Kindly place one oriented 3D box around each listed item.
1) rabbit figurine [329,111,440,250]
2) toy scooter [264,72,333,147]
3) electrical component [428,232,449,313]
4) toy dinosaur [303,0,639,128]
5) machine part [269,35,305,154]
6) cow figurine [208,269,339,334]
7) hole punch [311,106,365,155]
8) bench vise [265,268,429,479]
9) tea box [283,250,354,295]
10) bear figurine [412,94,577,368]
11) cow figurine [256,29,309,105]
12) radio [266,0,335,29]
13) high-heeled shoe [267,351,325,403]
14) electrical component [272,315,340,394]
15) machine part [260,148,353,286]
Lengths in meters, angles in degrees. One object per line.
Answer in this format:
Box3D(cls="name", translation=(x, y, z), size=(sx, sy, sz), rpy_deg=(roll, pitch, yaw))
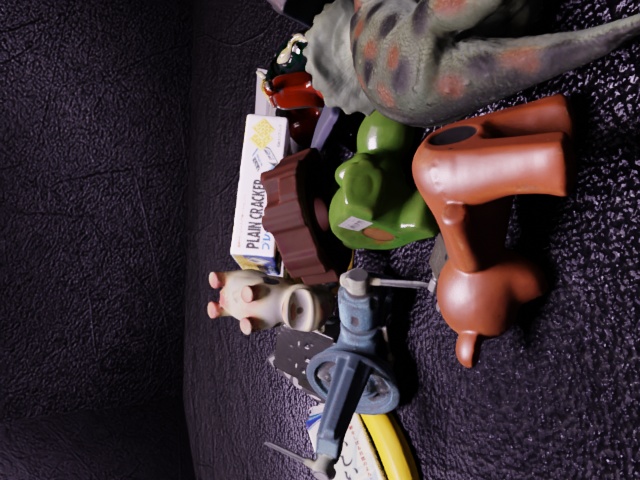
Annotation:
Box3D(cls="rabbit figurine", translation=(0.077, -0.078, 0.637), size=(0.159, 0.121, 0.170), rpy_deg=(126, 157, -69))
Box3D(cls="toy scooter", translation=(-0.030, -0.207, 0.836), size=(0.184, 0.135, 0.075), rpy_deg=(128, 135, -61))
Box3D(cls="electrical component", translation=(0.134, 0.025, 0.551), size=(0.063, 0.021, 0.093), rpy_deg=(-98, 17, -59))
Box3D(cls="toy dinosaur", translation=(0.090, -0.168, 0.477), size=(0.405, 0.131, 0.192), rpy_deg=(-113, 41, -55))
Box3D(cls="machine part", translation=(-0.054, -0.249, 0.982), size=(0.079, 0.079, 0.243), rpy_deg=(-126, 40, -57))
Box3D(cls="cow figurine", translation=(-0.059, 0.086, 0.754), size=(0.195, 0.127, 0.085), rpy_deg=(8, 102, 49))
Box3D(cls="hole punch", translation=(0.035, -0.168, 0.738), size=(0.142, 0.092, 0.116), rpy_deg=(116, 150, -58))
Box3D(cls="bench vise", translation=(0.039, 0.155, 0.634), size=(0.241, 0.129, 0.223), rpy_deg=(-63, -13, -45))
Box3D(cls="tea box", translation=(-0.002, -0.002, 0.827), size=(0.068, 0.098, 0.169), rpy_deg=(-145, 55, -67))
Box3D(cls="bear figurine", translation=(0.147, 0.002, 0.435), size=(0.132, 0.120, 0.195), rpy_deg=(-8, 115, 29))
Box3D(cls="cow figurine", translation=(-0.050, -0.268, 0.863), size=(0.167, 0.098, 0.068), rpy_deg=(-34, 81, 41))
Box3D(cls="radio", translation=(0.006, -0.306, 0.594), size=(0.131, 0.073, 0.229), rpy_deg=(-49, -6, 21))
Box3D(cls="high-heeled shoe", translation=(-0.024, 0.244, 0.989), size=(0.145, 0.086, 0.248), rpy_deg=(49, 166, 14))
Box3D(cls="electrical component", translation=(-0.005, 0.169, 0.821), size=(0.134, 0.058, 0.114), rpy_deg=(17, 119, 26))
Box3D(cls="machine part", translation=(-0.012, -0.029, 0.694), size=(0.179, 0.056, 0.179), rpy_deg=(47, -145, -50))
